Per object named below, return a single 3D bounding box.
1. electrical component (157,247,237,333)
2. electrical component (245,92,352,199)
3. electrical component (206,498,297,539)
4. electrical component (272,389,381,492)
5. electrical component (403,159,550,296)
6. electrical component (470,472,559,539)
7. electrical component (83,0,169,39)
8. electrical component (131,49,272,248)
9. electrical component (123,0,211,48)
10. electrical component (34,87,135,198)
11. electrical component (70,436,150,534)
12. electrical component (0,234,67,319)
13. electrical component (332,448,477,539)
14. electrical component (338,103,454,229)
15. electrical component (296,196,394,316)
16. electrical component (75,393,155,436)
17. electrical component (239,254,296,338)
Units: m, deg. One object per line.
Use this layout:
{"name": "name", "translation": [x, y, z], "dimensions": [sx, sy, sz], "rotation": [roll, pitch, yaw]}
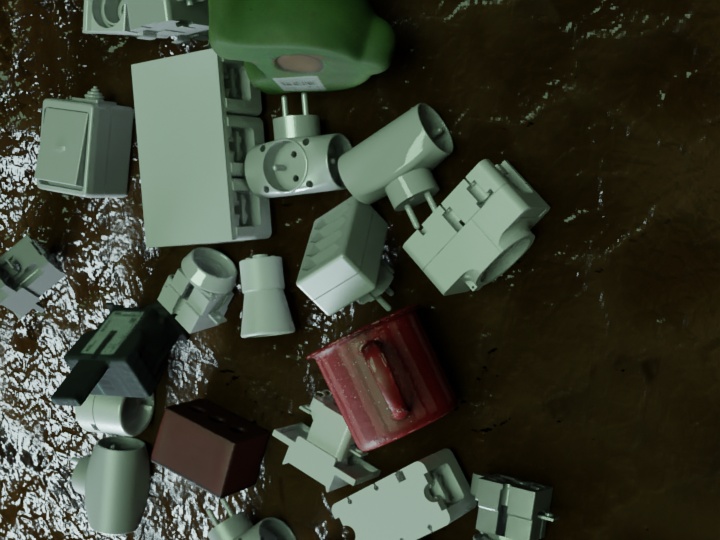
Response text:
{"name": "electrical component", "translation": [-0.133, 0.015, 0.898], "dimensions": [0.066, 0.048, 0.055], "rotation": [43, 120, 21]}
{"name": "electrical component", "translation": [-0.049, -0.099, 0.841], "dimensions": [0.077, 0.044, 0.079], "rotation": [-4, 91, 30]}
{"name": "electrical component", "translation": [-0.101, 0.228, 0.895], "dimensions": [0.077, 0.043, 0.079], "rotation": [-41, 73, 26]}
{"name": "electrical component", "translation": [-0.022, 0.132, 0.843], "dimensions": [0.081, 0.042, 0.063], "rotation": [27, 105, 25]}
{"name": "electrical component", "translation": [0.085, -0.027, 0.765], "dimensions": [0.089, 0.050, 0.055], "rotation": [-48, 71, 24]}
{"name": "electrical component", "translation": [0.108, 0.179, 0.770], "dimensions": [0.066, 0.048, 0.055], "rotation": [9, 90, 30]}
{"name": "electrical component", "translation": [-0.190, -0.258, 0.902], "dimensions": [0.079, 0.063, 0.121], "rotation": [8, 97, 30]}
{"name": "electrical component", "translation": [-0.127, -0.096, 0.877], "dimensions": [0.089, 0.062, 0.150], "rotation": [-4, 91, 30]}
{"name": "electrical component", "translation": [-0.129, -0.211, 0.836], "dimensions": [0.079, 0.121, 0.063], "rotation": [-5, 93, 30]}
{"name": "electrical component", "translation": [-0.243, -0.114, 0.944], "dimensions": [0.062, 0.061, 0.096], "rotation": [11, 99, 29]}
{"name": "electrical component", "translation": [-0.232, 0.188, 0.968], "dimensions": [0.079, 0.043, 0.077], "rotation": [11, 99, 30]}
{"name": "electrical component", "translation": [-0.309, 0.004, 0.984], "dimensions": [0.064, 0.081, 0.042], "rotation": [-42, 71, -5]}
{"name": "electrical component", "translation": [0.035, 0.175, 0.805], "dimensions": [0.089, 0.056, 0.050], "rotation": [-33, 77, 28]}
{"name": "electrical component", "translation": [0.034, -0.070, 0.795], "dimensions": [0.077, 0.044, 0.079], "rotation": [-31, 78, 28]}
{"name": "electrical component", "translation": [0.000, 0.000, 0.809], "dimensions": [0.047, 0.083, 0.075], "rotation": [-31, 116, 28]}
{"name": "electrical component", "translation": [-0.215, 0.118, 0.948], "dimensions": [0.047, 0.055, 0.055], "rotation": [6, 96, 26]}
{"name": "electrical component", "translation": [-0.077, 0.020, 0.869], "dimensions": [0.044, 0.044, 0.065], "rotation": [-10, 84, 30]}
